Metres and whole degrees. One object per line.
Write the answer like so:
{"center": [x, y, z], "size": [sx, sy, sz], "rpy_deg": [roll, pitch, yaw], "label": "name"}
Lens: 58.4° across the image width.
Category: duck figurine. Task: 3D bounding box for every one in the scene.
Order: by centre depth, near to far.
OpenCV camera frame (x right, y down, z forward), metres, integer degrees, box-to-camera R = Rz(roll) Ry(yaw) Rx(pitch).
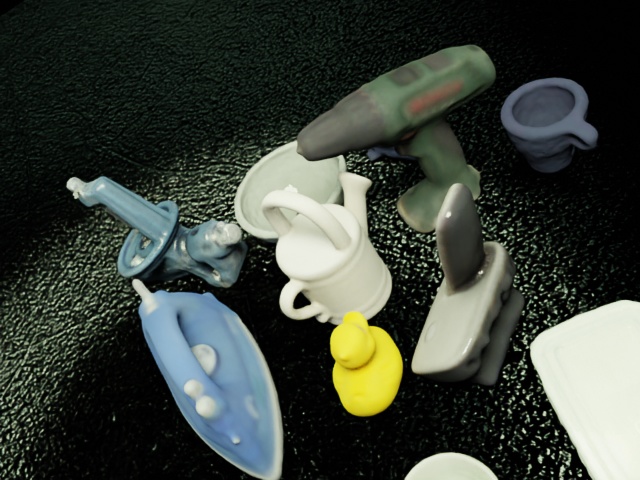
{"center": [0.040, 0.125, 0.598], "size": [0.077, 0.086, 0.104], "rpy_deg": [-11, 51, 22], "label": "duck figurine"}

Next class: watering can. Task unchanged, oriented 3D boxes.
{"center": [0.004, 0.002, 0.640], "size": [0.100, 0.195, 0.173], "rpy_deg": [-6, 53, 26], "label": "watering can"}

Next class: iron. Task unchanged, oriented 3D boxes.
{"center": [-0.133, 0.146, 0.640], "size": [0.119, 0.142, 0.257], "rpy_deg": [-40, 46, -4], "label": "iron"}

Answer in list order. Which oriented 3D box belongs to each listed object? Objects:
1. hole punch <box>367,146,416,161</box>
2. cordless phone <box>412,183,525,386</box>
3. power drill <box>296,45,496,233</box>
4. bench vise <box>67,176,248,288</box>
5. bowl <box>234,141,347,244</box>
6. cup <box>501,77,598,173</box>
{"center": [0.106, -0.173, 0.791], "size": [0.100, 0.091, 0.109], "rpy_deg": [12, 62, 35], "label": "hole punch"}
{"center": [0.125, 0.046, 0.544], "size": [0.093, 0.186, 0.148], "rpy_deg": [7, 59, 33], "label": "cordless phone"}
{"center": [0.106, -0.107, 0.658], "size": [0.229, 0.209, 0.075], "rpy_deg": [-37, 46, -1], "label": "power drill"}
{"center": [-0.209, -0.024, 0.761], "size": [0.207, 0.220, 0.121], "rpy_deg": [-19, 48, 15], "label": "bench vise"}
{"center": [-0.029, -0.054, 0.785], "size": [0.167, 0.075, 0.167], "rpy_deg": [-15, 49, 19], "label": "bowl"}
{"center": [0.270, -0.117, 0.653], "size": [0.092, 0.095, 0.117], "rpy_deg": [-39, 46, -3], "label": "cup"}
